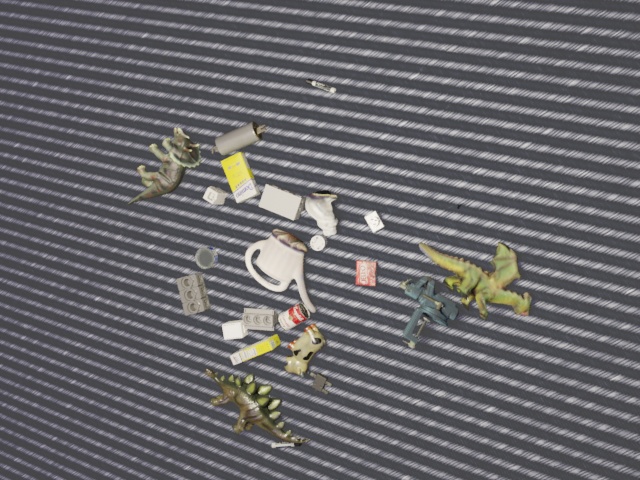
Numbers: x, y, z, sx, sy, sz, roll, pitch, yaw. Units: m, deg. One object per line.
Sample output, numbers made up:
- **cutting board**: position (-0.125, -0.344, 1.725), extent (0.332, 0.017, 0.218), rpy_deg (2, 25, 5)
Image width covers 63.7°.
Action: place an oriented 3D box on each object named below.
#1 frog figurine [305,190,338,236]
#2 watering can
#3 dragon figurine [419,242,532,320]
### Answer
- **frog figurine**: position (0.006, -0.094, 1.873), extent (0.138, 0.123, 0.158), rpy_deg (18, 109, 48)
- **watering can**: position (-0.117, 0.100, 1.915), extent (0.349, 0.104, 0.223), rpy_deg (31, 99, 14)
- **dragon figurine**: position (0.551, 0.107, 1.740), extent (0.243, 0.121, 0.412), rpy_deg (-38, 83, -3)
